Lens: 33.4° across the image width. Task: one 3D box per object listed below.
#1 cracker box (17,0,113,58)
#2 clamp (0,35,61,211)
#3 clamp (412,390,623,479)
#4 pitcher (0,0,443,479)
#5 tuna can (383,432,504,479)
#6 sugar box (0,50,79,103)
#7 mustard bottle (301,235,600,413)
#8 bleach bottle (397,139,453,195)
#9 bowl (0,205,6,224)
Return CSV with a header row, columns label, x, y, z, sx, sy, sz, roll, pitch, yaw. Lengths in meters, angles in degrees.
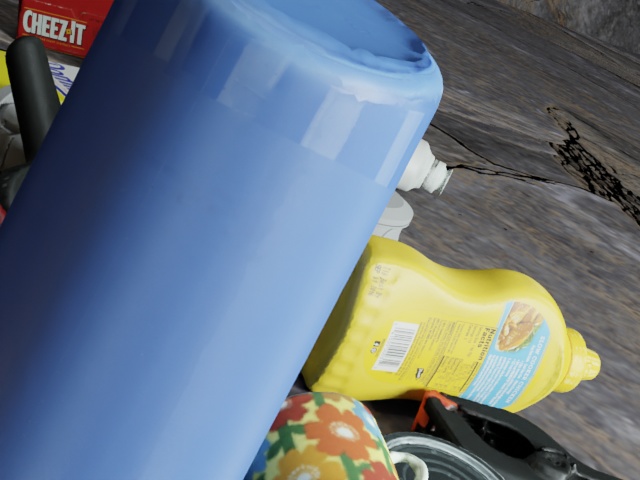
label,x,y,z,sx,sy,sz,roll,pitch,yaw
cracker box,-0.172,-0.220,1.042,0.164,0.072,0.213,14,21,8
clamp,-0.148,-0.027,0.617,0.164,0.036,0.210,48,26,-17
clamp,0.132,0.135,0.585,0.172,0.039,0.120,37,22,32
pitcher,-0.057,0.012,0.399,0.144,0.243,0.149,7,32,-42
tuna can,0.056,0.132,0.521,0.086,0.034,0.086,20,22,-9
sugar box,-0.239,-0.108,0.769,0.175,0.048,0.093,4,27,-38
mustard bottle,0.088,0.060,0.638,0.191,0.096,0.058,13,23,-24
bleach bottle,0.009,-0.114,1.019,0.251,0.068,0.102,27,20,3
bowl,-0.212,0.001,0.481,0.162,0.055,0.162,43,21,-22
